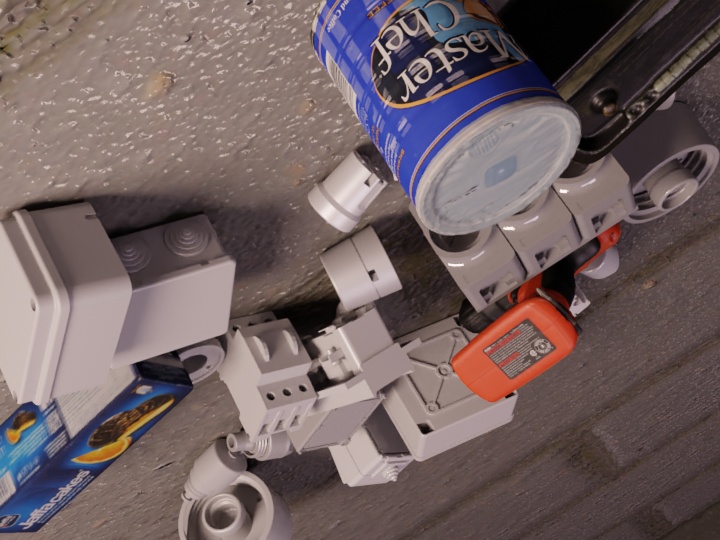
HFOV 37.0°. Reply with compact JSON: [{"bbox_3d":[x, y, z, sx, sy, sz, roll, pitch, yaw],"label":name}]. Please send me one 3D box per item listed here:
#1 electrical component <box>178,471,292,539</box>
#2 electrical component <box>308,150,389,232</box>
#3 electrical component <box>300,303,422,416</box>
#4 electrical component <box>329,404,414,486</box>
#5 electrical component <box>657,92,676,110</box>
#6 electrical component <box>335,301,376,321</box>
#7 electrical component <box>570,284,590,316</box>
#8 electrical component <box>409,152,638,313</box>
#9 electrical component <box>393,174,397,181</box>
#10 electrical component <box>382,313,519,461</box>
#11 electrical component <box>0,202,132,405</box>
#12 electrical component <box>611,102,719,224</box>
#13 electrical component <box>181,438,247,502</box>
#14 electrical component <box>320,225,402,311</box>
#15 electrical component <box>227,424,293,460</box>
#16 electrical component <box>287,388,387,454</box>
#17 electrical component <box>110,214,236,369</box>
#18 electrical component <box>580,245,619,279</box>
[{"bbox_3d":[-0.127,0.249,1.064,0.108,0.108,0.060,-29,146,-4],"label":"electrical component"},{"bbox_3d":[-0.007,-0.056,0.757,0.046,0.040,0.040,-47,148,16],"label":"electrical component"},{"bbox_3d":[-0.017,0.074,0.875,0.079,0.063,0.121,-29,-179,-33],"label":"electrical component"},{"bbox_3d":[0.007,0.176,1.079,0.062,0.096,0.061,7,134,-48],"label":"electrical component"},{"bbox_3d":[0.203,-0.137,0.826,0.065,0.044,0.044,-17,149,-14],"label":"electrical component"},{"bbox_3d":[-0.005,0.047,0.928,0.035,0.035,0.061,-19,152,-21],"label":"electrical component"},{"bbox_3d":[0.167,0.035,1.048,0.089,0.055,0.050,-42,151,19],"label":"electrical component"},{"bbox_3d":[0.126,-0.051,0.837,0.150,0.089,0.061,-33,152,5],"label":"electrical component"},{"bbox_3d":[0.055,-0.087,0.752,0.055,0.048,0.066,-12,-179,-43],"label":"electrical component"},{"bbox_3d":[0.078,0.111,1.031,0.109,0.108,0.056,-21,147,-18],"label":"electrical component"},{"bbox_3d":[-0.191,0.022,0.666,0.057,0.078,0.113,-14,147,-34],"label":"electrical component"},{"bbox_3d":[0.261,-0.086,0.939,0.108,0.060,0.108,-23,151,-14],"label":"electrical component"},{"bbox_3d":[-0.143,0.195,1.027,0.078,0.040,0.040,-44,149,23],"label":"electrical component"},{"bbox_3d":[0.000,0.000,0.838,0.047,0.055,0.055,-27,152,0],"label":"electrical component"},{"bbox_3d":[-0.095,0.158,1.011,0.062,0.043,0.043,-3,141,-39],"label":"electrical component"},{"bbox_3d":[-0.026,0.114,0.987,0.062,0.061,0.096,-3,141,-40],"label":"electrical component"},{"bbox_3d":[-0.137,0.013,0.734,0.100,0.048,0.099,-18,149,-23],"label":"electrical component"},{"bbox_3d":[0.235,-0.011,1.057,0.040,0.040,0.078,-42,150,19],"label":"electrical component"}]
